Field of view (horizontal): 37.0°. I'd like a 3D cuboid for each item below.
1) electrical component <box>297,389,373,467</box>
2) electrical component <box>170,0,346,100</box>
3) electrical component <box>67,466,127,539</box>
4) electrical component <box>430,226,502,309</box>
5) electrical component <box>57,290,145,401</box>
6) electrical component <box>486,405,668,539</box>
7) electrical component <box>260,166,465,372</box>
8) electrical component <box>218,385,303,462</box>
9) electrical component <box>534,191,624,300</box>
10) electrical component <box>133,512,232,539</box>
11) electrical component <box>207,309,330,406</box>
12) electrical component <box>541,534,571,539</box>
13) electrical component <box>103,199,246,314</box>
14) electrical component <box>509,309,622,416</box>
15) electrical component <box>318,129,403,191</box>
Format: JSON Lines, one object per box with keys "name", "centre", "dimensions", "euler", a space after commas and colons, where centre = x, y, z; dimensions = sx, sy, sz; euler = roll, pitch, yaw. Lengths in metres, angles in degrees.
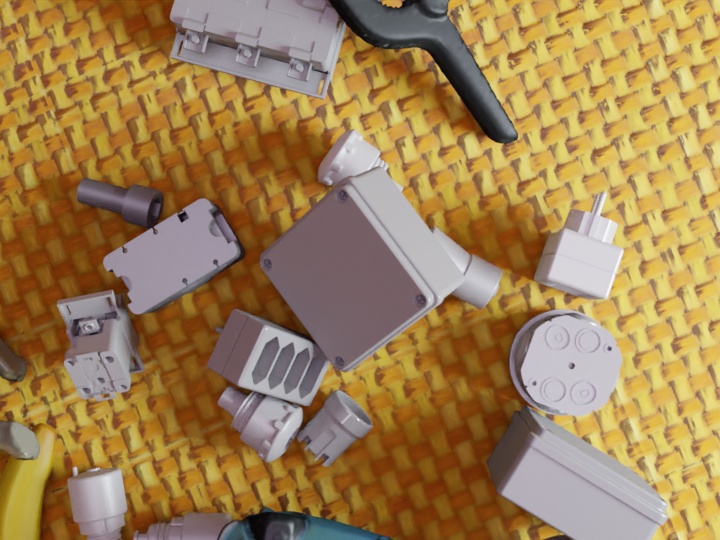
{"name": "electrical component", "centre": [-0.020, 0.120, 0.810], "dimensions": [0.040, 0.040, 0.046], "euler": [44, 96, 2]}
{"name": "electrical component", "centre": [-0.076, -0.183, 0.805], "dimensions": [0.121, 0.063, 0.078], "euler": [15, 89, 2]}
{"name": "electrical component", "centre": [-0.196, 0.184, 0.811], "dimensions": [0.040, 0.040, 0.078], "euler": [-10, 89, 1]}
{"name": "electrical component", "centre": [0.073, 0.001, 0.810], "dimensions": [0.065, 0.044, 0.044], "euler": [28, 90, -3]}
{"name": "electrical component", "centre": [-0.192, 0.058, 0.796], "dimensions": [0.042, 0.063, 0.081], "euler": [-12, 129, 1]}
{"name": "electrical component", "centre": [0.152, 0.153, 0.771], "dimensions": [0.109, 0.109, 0.056], "euler": [31, 92, 2]}
{"name": "electrical component", "centre": [0.000, 0.000, 0.779], "dimensions": [0.109, 0.056, 0.108], "euler": [-40, 85, 35]}
{"name": "electrical component", "centre": [-0.077, 0.111, 0.809], "dimensions": [0.062, 0.048, 0.048], "euler": [32, 90, 9]}
{"name": "electrical component", "centre": [0.167, -0.021, 0.795], "dimensions": [0.047, 0.065, 0.076], "euler": [19, 89, 2]}
{"name": "electrical component", "centre": [-0.130, 0.203, 0.809], "dimensions": [0.078, 0.040, 0.040], "euler": [1, 89, 1]}
{"name": "electrical component", "centre": [-0.077, 0.059, 0.800], "dimensions": [0.076, 0.083, 0.047], "euler": [25, 89, 40]}
{"name": "electrical component", "centre": [0.132, 0.248, 0.772], "dimensions": [0.108, 0.108, 0.060], "euler": [-34, 94, 0]}
{"name": "electrical component", "centre": [-0.137, -0.009, 0.806], "dimensions": [0.089, 0.056, 0.050], "euler": [-31, 88, 1]}
{"name": "electrical component", "centre": [0.153, 0.070, 0.801], "dimensions": [0.080, 0.051, 0.080], "euler": [0, 89, 1]}
{"name": "electrical component", "centre": [0.003, -0.073, 0.811], "dimensions": [0.062, 0.048, 0.048], "euler": [34, 90, -5]}
